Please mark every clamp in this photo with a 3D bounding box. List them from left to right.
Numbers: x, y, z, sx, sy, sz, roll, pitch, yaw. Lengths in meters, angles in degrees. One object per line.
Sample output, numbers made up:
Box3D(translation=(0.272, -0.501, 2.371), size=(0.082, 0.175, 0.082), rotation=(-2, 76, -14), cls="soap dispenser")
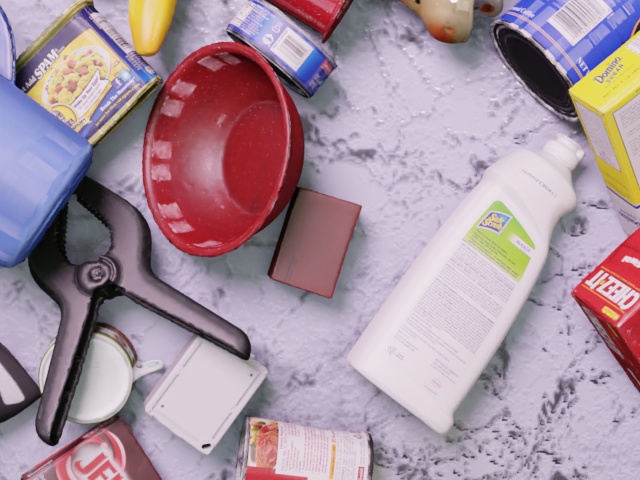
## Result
Box3D(translation=(-0.170, 0.039, 0.798), size=(0.164, 0.036, 0.210), rotation=(-30, 72, -9), cls="clamp")

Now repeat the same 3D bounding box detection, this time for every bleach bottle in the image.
Box3D(translation=(0.133, 0.026, 0.858), size=(0.102, 0.068, 0.251), rotation=(38, 87, -8), cls="bleach bottle")

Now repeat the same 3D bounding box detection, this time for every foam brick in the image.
Box3D(translation=(-0.006, 0.001, 0.846), size=(0.053, 0.051, 0.078), rotation=(19, 91, -6), cls="foam brick")

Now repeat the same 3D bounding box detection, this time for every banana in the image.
Box3D(translation=(-0.094, -0.231, 0.804), size=(0.070, 0.037, 0.198), rotation=(37, 89, 29), cls="banana")

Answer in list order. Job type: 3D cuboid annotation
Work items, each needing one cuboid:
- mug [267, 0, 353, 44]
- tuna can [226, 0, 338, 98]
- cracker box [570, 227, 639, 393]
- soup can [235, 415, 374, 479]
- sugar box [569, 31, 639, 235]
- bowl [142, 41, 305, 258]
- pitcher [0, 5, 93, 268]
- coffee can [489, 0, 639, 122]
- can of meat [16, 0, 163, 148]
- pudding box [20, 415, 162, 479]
Box3D(translation=(-0.001, -0.221, 0.812), size=(0.081, 0.093, 0.117), rotation=(31, 101, -2), cls="mug")
Box3D(translation=(-0.030, -0.147, 0.816), size=(0.086, 0.086, 0.034), rotation=(38, 90, -7), cls="tuna can")
Box3D(translation=(0.325, 0.031, 0.848), size=(0.213, 0.072, 0.164), rotation=(-42, 122, -2), cls="cracker box")
Box3D(translation=(-0.014, 0.179, 0.848), size=(0.102, 0.068, 0.068), rotation=(8, 93, -7), cls="soup can")
Box3D(translation=(0.260, -0.077, 0.826), size=(0.093, 0.048, 0.176), rotation=(-38, 136, -3), cls="sugar box")
Box3D(translation=(-0.064, -0.065, 0.808), size=(0.055, 0.162, 0.162), rotation=(6, 94, -47), cls="bowl")
Box3D(translation=(-0.277, -0.097, 0.736), size=(0.242, 0.145, 0.149), rotation=(34, 123, -10), cls="pitcher")
Box3D(translation=(0.218, -0.176, 0.832), size=(0.140, 0.103, 0.103), rotation=(-42, 97, -2), cls="coffee can")
Box3D(translation=(-0.183, -0.119, 0.811), size=(0.102, 0.057, 0.084), rotation=(-43, 97, 8), cls="can of meat")
Box3D(translation=(-0.167, 0.208, 0.838), size=(0.090, 0.039, 0.113), rotation=(-34, 98, -19), cls="pudding box")
